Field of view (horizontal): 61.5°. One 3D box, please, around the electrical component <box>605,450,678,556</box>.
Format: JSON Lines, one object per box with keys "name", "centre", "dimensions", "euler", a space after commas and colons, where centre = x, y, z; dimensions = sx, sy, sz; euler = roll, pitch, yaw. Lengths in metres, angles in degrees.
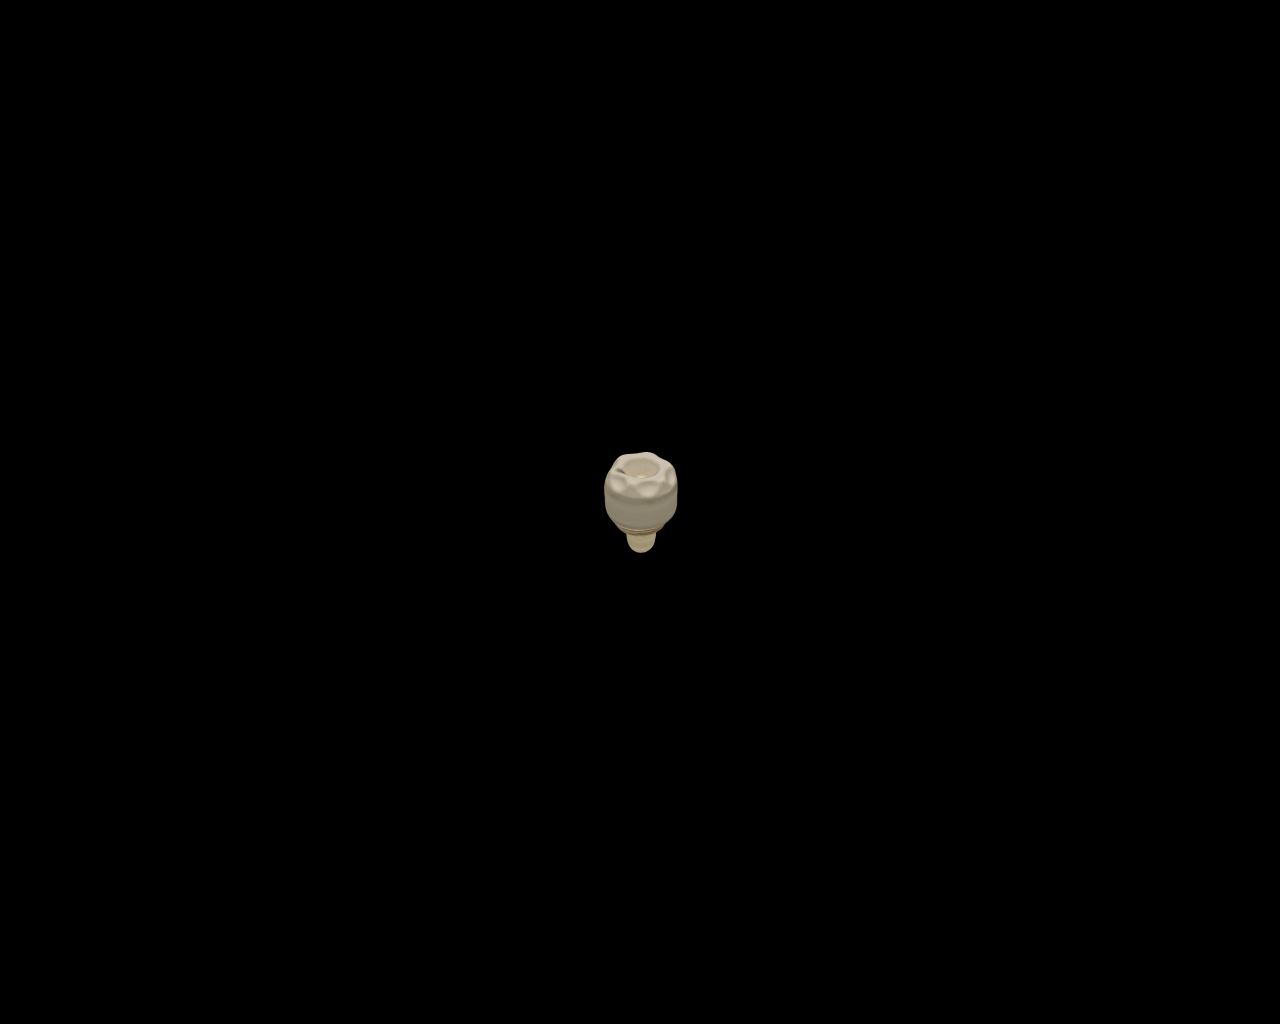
{"name": "electrical component", "centre": [0.001, -0.003, 0.650], "dimensions": [0.043, 0.062, 0.043], "euler": [0, 36, 0]}
